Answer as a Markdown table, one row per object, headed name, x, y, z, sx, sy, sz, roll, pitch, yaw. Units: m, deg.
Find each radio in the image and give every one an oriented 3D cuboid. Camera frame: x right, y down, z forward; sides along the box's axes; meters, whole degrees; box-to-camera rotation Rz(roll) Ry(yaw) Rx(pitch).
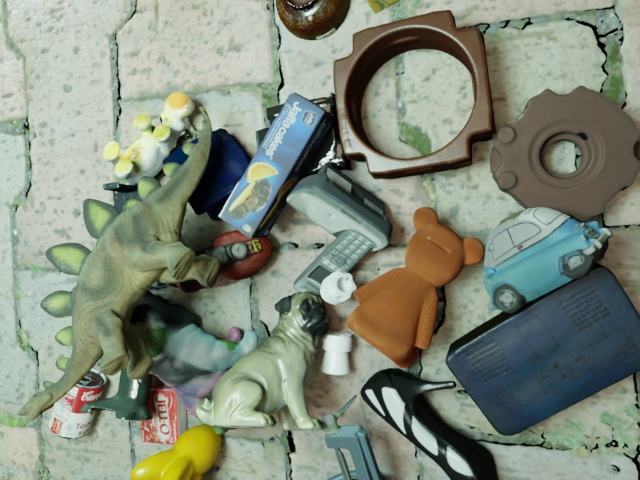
| name | x | y | z | sx | sy | sz | roll | pitch | yaw |
| --- | --- | --- | --- | --- | --- | --- | --- | --- | --- |
| radio | 0.290 | 0.140 | 0.685 | 0.229 | 0.073 | 0.131 | -36 | 80 | 17 |

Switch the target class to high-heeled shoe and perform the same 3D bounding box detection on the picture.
| name | x | y | z | sx | sy | sz | roll | pitch | yaw |
| --- | --- | --- | --- | --- | --- | --- | --- | --- | --- |
| high-heeled shoe | 0.149 | 0.292 | 0.734 | 0.145 | 0.086 | 0.248 | -20 | 87 | 30 |

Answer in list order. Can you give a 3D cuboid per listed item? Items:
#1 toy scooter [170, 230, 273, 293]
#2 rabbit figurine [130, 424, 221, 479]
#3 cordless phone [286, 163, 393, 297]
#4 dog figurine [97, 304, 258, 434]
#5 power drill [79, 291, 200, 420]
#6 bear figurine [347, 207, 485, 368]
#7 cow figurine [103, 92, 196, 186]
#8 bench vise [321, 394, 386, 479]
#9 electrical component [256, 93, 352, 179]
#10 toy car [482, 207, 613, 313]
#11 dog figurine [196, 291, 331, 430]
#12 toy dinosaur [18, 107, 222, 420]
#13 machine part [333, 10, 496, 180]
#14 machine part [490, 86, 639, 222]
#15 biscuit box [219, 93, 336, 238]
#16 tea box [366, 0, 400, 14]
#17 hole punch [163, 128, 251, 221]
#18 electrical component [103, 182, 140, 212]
| name | x | y | z | sx | sy | sz | roll | pitch | yaw |
| --- | --- | --- | --- | --- | --- | --- | --- | --- | --- |
| toy scooter | -0.167 | 0.034 | 0.804 | 0.184 | 0.135 | 0.075 | -20 | 82 | 16 |
| rabbit figurine | -0.217 | 0.366 | 0.827 | 0.122 | 0.162 | 0.173 | 18 | 78 | 30 |
| cordless phone | -0.002 | -0.002 | 0.765 | 0.146 | 0.089 | 0.184 | 33 | 118 | -17 |
| dog figurine | -0.208 | 0.188 | 0.774 | 0.219 | 0.108 | 0.191 | 2 | 90 | -25 |
| power drill | -0.319 | 0.179 | 0.873 | 0.232 | 0.086 | 0.207 | 7 | 70 | 14 |
| bear figurine | 0.126 | 0.065 | 0.732 | 0.120 | 0.132 | 0.196 | 32 | 82 | 15 |
| cow figurine | -0.257 | -0.157 | 0.866 | 0.167 | 0.098 | 0.068 | -45 | 71 | -6 |
| bench vise | 0.068 | 0.343 | 0.726 | 0.224 | 0.129 | 0.240 | -13 | 101 | 31 |
| electrical component | -0.027 | -0.145 | 0.798 | 0.134 | 0.058 | 0.115 | -12 | 84 | 18 |
| toy car | 0.258 | 0.014 | 0.653 | 0.103 | 0.109 | 0.161 | 56 | 136 | 10 |
| dog figurine | -0.074 | 0.159 | 0.737 | 0.121 | 0.172 | 0.190 | -27 | 56 | 51 |
| toy dinosaur | -0.241 | 0.014 | 0.712 | 0.199 | 0.105 | 0.471 | 25 | 68 | 20 |
| machine part | 0.128 | -0.189 | 0.732 | 0.201 | 0.087 | 0.201 | -8 | 89 | 19 |
| machine part | 0.311 | -0.106 | 0.685 | 0.180 | 0.056 | 0.179 | 0 | 90 | 17 |
| biscuit box | -0.058 | -0.100 | 0.746 | 0.059 | 0.063 | 0.202 | 33 | 100 | 14 |
| tea box | 0.083 | -0.378 | 0.702 | 0.098 | 0.169 | 0.068 | -22 | 82 | 19 |
| hole punch | -0.164 | -0.103 | 0.830 | 0.116 | 0.092 | 0.142 | -38 | 75 | 11 |
| electrical component | -0.289 | -0.062 | 0.854 | 0.075 | 0.119 | 0.047 | -5 | 88 | 16 |
